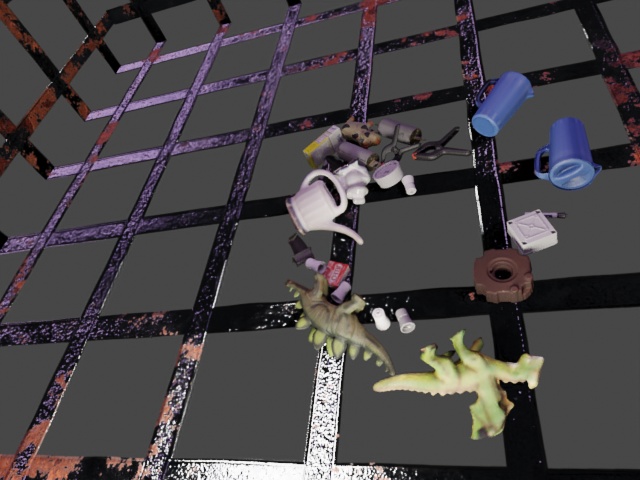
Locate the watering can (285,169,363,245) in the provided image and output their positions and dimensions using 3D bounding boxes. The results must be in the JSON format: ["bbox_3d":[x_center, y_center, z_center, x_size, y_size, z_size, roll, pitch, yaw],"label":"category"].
[{"bbox_3d":[0.006,-0.093,1.846,0.223,0.354,0.103,-30,-27,13],"label":"watering can"}]

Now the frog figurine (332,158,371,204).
[{"bbox_3d":[0.132,-0.206,1.924,0.138,0.160,0.121,-26,-9,-16],"label":"frog figurine"}]

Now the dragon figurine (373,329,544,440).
[{"bbox_3d":[0.362,0.374,1.288,0.410,0.248,0.119,-28,-37,0],"label":"dragon figurine"}]
